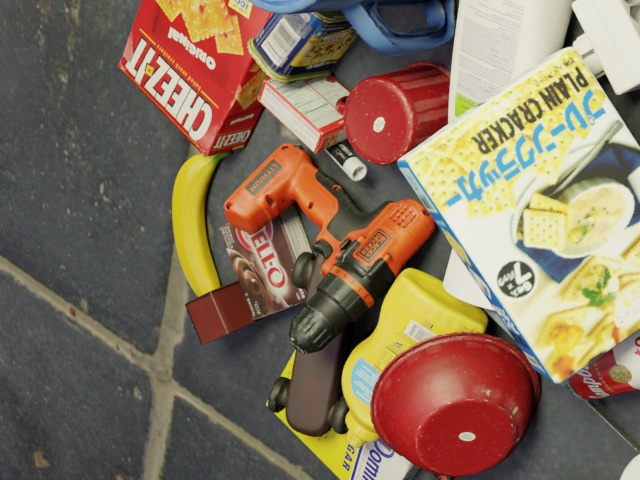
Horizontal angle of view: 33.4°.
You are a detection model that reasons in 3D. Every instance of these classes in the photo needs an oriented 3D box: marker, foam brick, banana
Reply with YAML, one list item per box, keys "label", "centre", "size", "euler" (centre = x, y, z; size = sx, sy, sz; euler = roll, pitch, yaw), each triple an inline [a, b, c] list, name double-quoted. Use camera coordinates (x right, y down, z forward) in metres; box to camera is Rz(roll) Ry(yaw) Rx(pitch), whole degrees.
- label: "marker"
  centre: [0.008, -0.099, 1.066]
  size: [0.121, 0.020, 0.020]
  euler: [49, 131, 41]
- label: "foam brick"
  centre: [-0.101, 0.077, 1.197]
  size: [0.053, 0.078, 0.051]
  euler: [-27, 86, 44]
- label: "banana"
  centre: [-0.140, -0.017, 1.227]
  size: [0.070, 0.037, 0.198]
  euler: [19, 115, 36]

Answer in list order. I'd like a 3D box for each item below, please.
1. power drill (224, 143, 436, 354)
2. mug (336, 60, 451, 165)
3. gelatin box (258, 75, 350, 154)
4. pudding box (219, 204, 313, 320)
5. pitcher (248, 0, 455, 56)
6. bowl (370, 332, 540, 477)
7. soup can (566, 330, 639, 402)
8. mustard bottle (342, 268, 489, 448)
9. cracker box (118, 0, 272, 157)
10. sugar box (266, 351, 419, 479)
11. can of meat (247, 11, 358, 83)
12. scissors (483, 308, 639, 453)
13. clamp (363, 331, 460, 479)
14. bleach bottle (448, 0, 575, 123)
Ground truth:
- label: "power drill"
  centre: [-0.007, 0.001, 1.049]
  size: [0.188, 0.184, 0.057]
  euler: [37, 166, 30]
- label: "mug"
  centre: [0.066, -0.118, 0.991]
  size: [0.117, 0.081, 0.093]
  euler: [21, 116, 34]
- label: "gelatin box"
  centre: [-0.006, -0.132, 1.051]
  size: [0.089, 0.073, 0.030]
  euler: [43, 138, 22]
- label: "pudding box"
  centre: [-0.052, 0.021, 1.162]
  size: [0.090, 0.039, 0.113]
  euler: [-23, 89, 41]
- label: "pitcher"
  centre: [0.033, -0.239, 0.874]
  size: [0.149, 0.242, 0.145]
  euler: [34, 121, 20]
- label: "bowl"
  centre: [0.129, 0.165, 0.980]
  size: [0.162, 0.055, 0.162]
  euler: [-2, 121, -3]
- label: "soup can"
  centre: [0.263, 0.094, 0.900]
  size: [0.102, 0.068, 0.068]
  euler: [-21, 89, 41]
- label: "mustard bottle"
  centre: [0.075, 0.127, 1.026]
  size: [0.096, 0.058, 0.192]
  euler: [31, 115, 5]
- label: "cracker box"
  centre: [-0.113, -0.221, 1.118]
  size: [0.164, 0.071, 0.214]
  euler: [46, 128, 21]
- label: "sugar box"
  centre: [0.028, 0.201, 1.147]
  size: [0.176, 0.048, 0.093]
  euler: [43, 126, 24]
- label: "can of meat"
  centre: [-0.006, -0.201, 1.015]
  size: [0.057, 0.101, 0.084]
  euler: [54, 128, 13]
- label: "scissors"
  centre: [0.206, 0.112, 0.948]
  size: [0.016, 0.096, 0.202]
  euler: [-46, 67, 5]
- label: "clamp"
  centre: [0.102, 0.159, 1.077]
  size: [0.120, 0.039, 0.171]
  euler: [-6, 93, 48]
- label: "bleach bottle"
  centre: [0.151, -0.132, 0.929]
  size: [0.103, 0.067, 0.251]
  euler: [38, 130, 41]
